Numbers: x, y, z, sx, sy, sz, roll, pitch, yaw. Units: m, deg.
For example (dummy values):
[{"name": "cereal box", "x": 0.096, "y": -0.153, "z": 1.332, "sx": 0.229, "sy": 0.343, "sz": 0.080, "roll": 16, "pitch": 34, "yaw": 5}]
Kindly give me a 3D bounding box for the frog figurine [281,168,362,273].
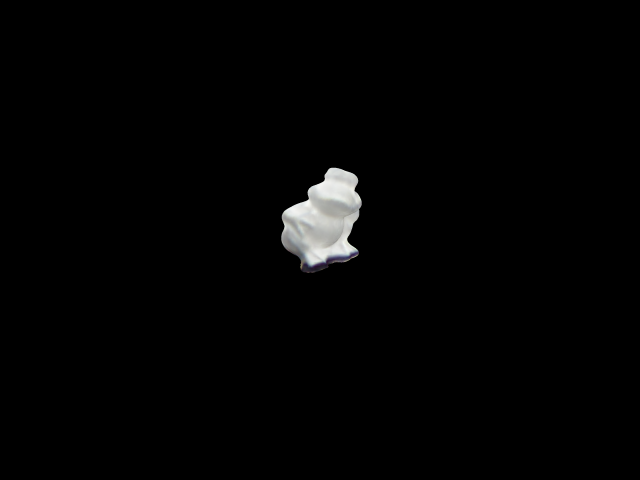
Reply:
[{"name": "frog figurine", "x": 0.003, "y": -0.043, "z": 0.850, "sx": 0.138, "sy": 0.157, "sz": 0.124, "roll": -6, "pitch": 18, "yaw": -19}]
